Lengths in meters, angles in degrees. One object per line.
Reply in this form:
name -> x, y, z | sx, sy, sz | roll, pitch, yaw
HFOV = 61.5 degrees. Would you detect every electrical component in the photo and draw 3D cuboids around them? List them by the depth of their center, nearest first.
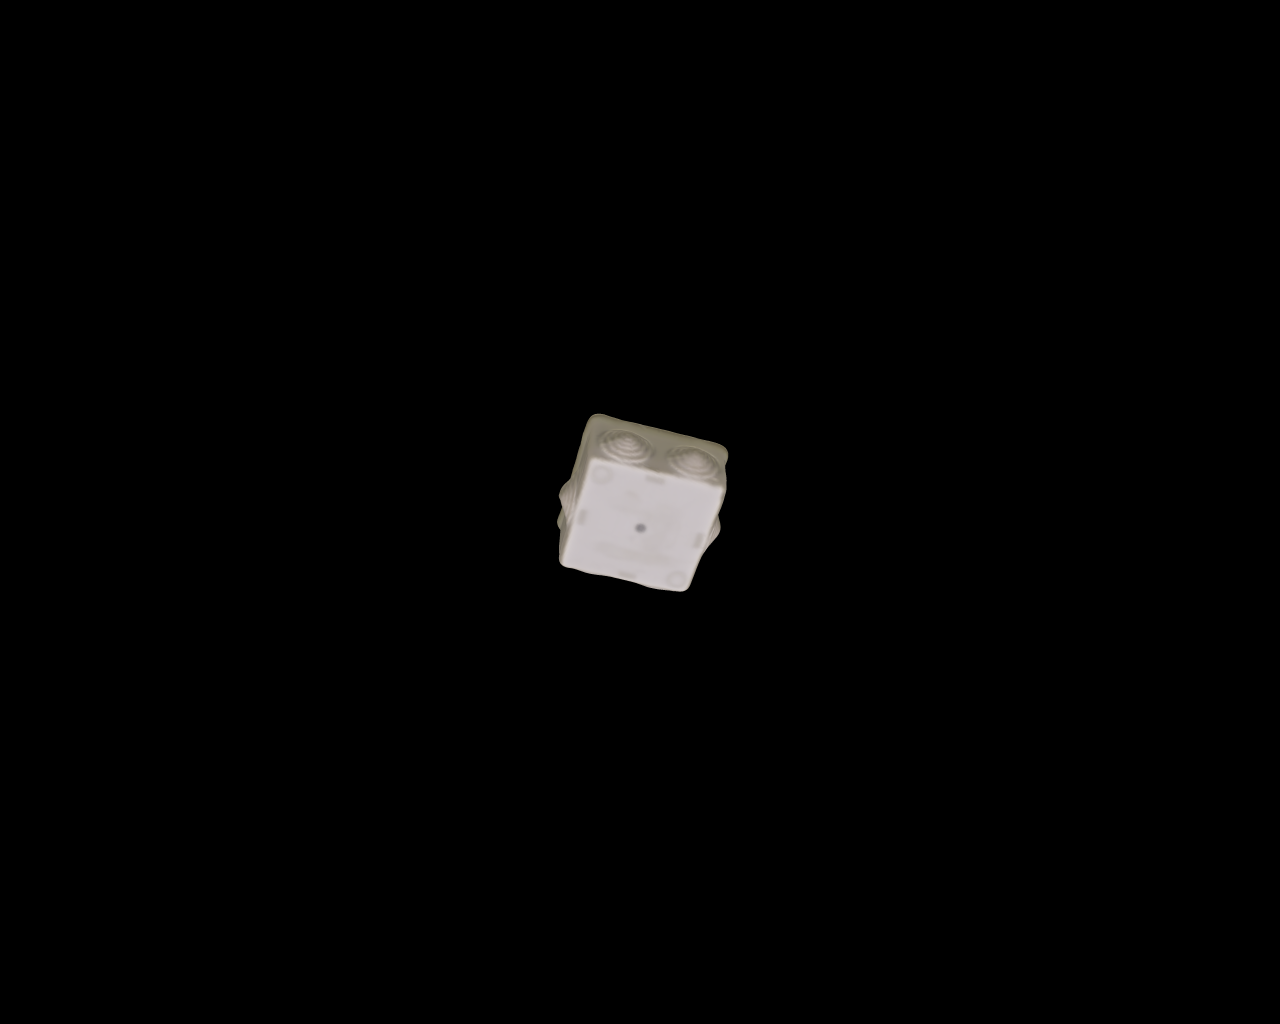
electrical component -> 0.001, -0.003, 0.650 | 0.100, 0.099, 0.048 | 14, 33, -9
